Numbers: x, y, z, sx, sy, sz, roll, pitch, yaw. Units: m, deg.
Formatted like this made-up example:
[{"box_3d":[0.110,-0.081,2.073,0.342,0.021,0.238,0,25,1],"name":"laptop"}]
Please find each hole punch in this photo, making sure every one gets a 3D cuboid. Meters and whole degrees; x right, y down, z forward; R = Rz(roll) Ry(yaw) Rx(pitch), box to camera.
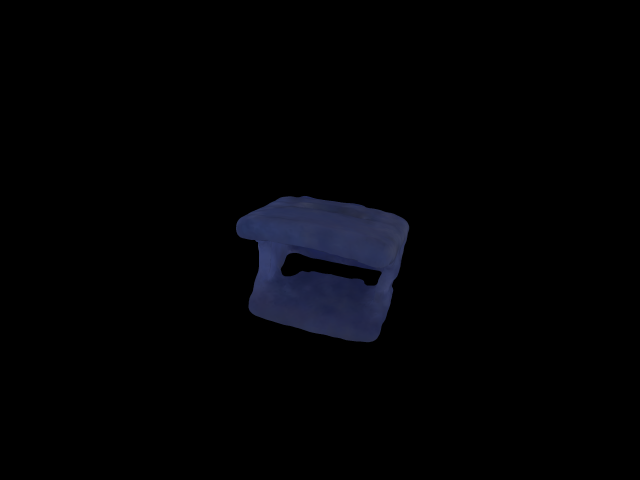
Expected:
[{"box_3d":[0.004,0.001,0.400,0.108,0.091,0.101,11,43,13],"name":"hole punch"}]
